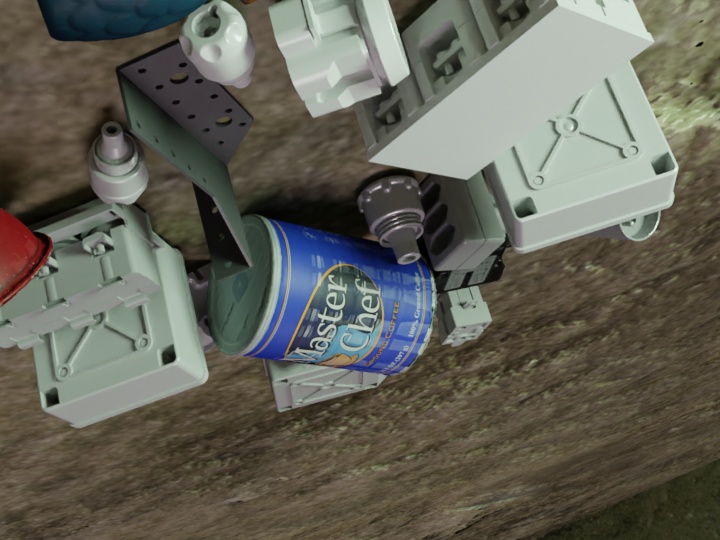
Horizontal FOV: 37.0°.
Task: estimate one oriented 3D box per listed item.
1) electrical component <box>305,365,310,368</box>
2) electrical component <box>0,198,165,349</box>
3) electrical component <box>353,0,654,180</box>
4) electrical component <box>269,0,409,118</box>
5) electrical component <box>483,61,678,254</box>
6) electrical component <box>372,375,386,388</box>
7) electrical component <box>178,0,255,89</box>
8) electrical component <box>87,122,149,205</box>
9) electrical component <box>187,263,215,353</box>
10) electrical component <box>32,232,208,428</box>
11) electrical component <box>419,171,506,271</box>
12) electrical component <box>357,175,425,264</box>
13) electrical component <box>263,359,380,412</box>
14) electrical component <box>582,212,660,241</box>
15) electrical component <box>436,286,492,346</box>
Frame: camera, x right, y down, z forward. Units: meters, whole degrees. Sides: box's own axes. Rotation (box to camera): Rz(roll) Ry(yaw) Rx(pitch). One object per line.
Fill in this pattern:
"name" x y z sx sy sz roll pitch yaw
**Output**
"electrical component" -0.037 0.049 0.955 0.055 0.066 0.048 -40 -176 30
"electrical component" -0.199 0.003 0.715 0.121 0.063 0.078 -21 159 8
"electrical component" 0.075 -0.121 0.620 0.089 0.061 0.150 5 149 -43
"electrical component" -0.008 -0.120 0.571 0.057 0.058 0.078 -17 158 8
"electrical component" 0.135 -0.080 0.700 0.109 0.108 0.056 -18 156 2
"electrical component" 0.026 0.088 1.112 0.044 0.044 0.065 9 142 -47
"electrical component" -0.071 -0.114 0.568 0.035 0.035 0.061 -19 161 5
"electrical component" -0.143 -0.065 0.633 0.035 0.035 0.061 -12 155 -13
"electrical component" -0.127 0.034 0.844 0.078 0.058 0.057 -31 176 -42
"electrical component" -0.175 0.043 0.769 0.109 0.108 0.056 -20 155 8
"electrical component" 0.089 -0.040 0.818 0.077 0.065 0.047 -3 154 -30
"electrical component" 0.027 -0.035 0.790 0.048 0.062 0.048 -15 158 -6
"electrical component" -0.038 0.086 1.040 0.109 0.056 0.108 -14 158 -7
"electrical component" 0.186 -0.058 0.856 0.079 0.043 0.077 43 165 -25
"electrical component" 0.092 0.034 1.009 0.048 0.055 0.066 -8 157 -19
